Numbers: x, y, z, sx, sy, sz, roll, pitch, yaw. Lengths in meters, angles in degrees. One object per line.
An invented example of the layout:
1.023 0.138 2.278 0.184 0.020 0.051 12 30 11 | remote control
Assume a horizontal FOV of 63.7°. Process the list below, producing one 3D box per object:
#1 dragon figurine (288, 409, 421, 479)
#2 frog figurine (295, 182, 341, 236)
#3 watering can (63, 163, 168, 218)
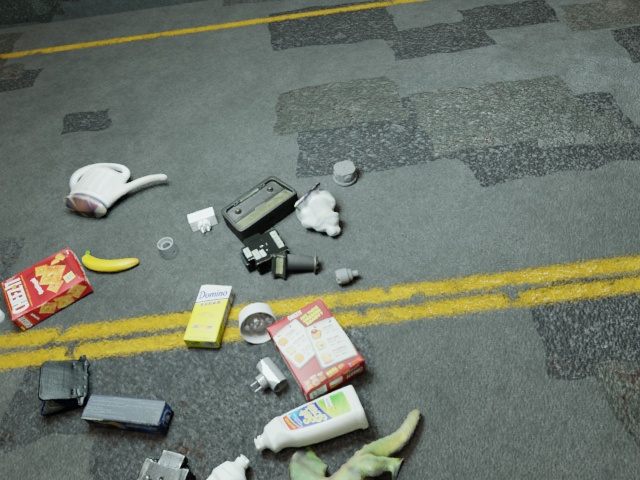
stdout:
0.046 0.494 1.090 0.243 0.119 0.418 11 36 24 | dragon figurine
0.005 -0.081 1.600 0.159 0.121 0.140 48 53 -3 | frog figurine
-0.715 -0.176 1.756 0.348 0.101 0.230 8 52 14 | watering can
